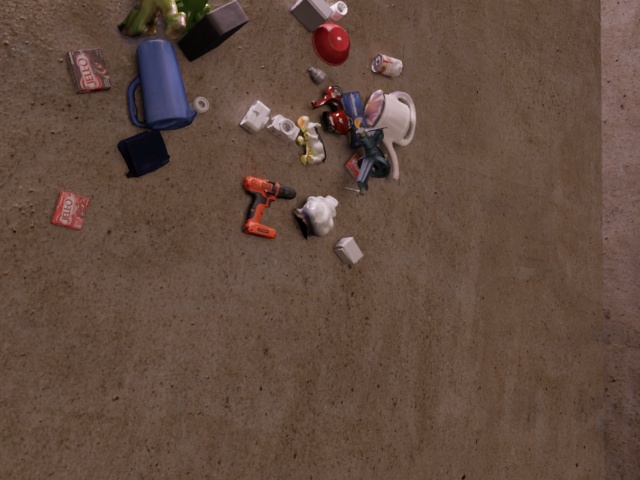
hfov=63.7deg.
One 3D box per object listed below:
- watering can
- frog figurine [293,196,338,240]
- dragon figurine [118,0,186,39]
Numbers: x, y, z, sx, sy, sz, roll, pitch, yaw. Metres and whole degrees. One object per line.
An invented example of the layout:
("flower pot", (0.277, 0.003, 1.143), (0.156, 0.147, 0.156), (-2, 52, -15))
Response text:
("watering can", (0.260, -0.415, 1.936), (0.223, 0.352, 0.103), (22, -17, -27))
("frog figurine", (0.005, -0.088, 1.741), (0.161, 0.138, 0.121), (-30, -8, -18))
("dragon figurine", (-0.510, -0.693, 1.454), (0.413, 0.241, 0.122), (31, 9, 21))
